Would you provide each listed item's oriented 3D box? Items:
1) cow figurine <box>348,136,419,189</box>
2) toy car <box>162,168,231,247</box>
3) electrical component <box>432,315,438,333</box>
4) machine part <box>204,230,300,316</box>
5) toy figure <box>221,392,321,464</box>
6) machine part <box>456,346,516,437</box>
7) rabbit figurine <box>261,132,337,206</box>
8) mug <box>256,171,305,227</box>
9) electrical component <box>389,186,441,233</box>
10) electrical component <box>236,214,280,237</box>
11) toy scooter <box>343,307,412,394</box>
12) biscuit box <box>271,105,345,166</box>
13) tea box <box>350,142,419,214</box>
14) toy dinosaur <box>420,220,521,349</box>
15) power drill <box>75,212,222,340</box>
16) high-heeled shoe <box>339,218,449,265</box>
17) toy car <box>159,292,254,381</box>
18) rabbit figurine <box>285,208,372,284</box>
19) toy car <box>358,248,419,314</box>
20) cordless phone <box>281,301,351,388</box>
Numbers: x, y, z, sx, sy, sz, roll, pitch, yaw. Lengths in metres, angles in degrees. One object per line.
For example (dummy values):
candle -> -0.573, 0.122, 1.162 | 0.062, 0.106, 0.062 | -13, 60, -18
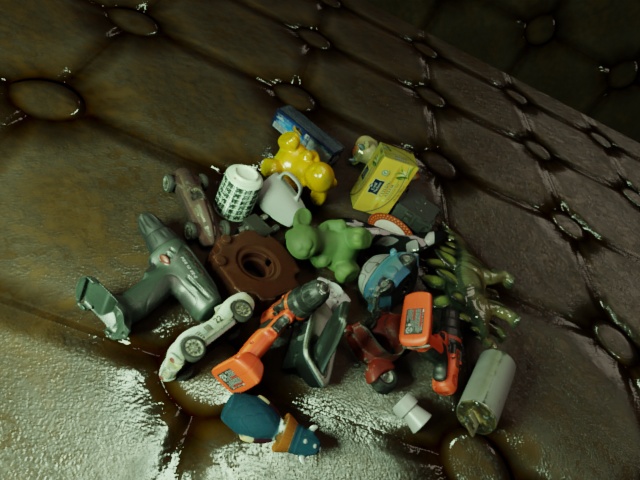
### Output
cow figurine -> 0.164, -0.206, 1.466 | 0.127, 0.085, 0.195 | -18, 64, -45
toy car -> -0.244, -0.069, 1.069 | 0.089, 0.053, 0.202 | -1, 47, -38
electrical component -> 0.213, 0.170, 1.115 | 0.078, 0.045, 0.102 | 23, 39, -8
machine part -> -0.123, 0.057, 1.007 | 0.179, 0.056, 0.179 | 19, 40, -17
toy figure -> -0.070, 0.278, 0.800 | 0.154, 0.064, 0.058 | 30, 0, -9
machine part -> 0.323, 0.288, 1.035 | 0.079, 0.079, 0.243 | 38, 38, 8
rabbit figurine -> -0.030, -0.147, 1.227 | 0.173, 0.122, 0.162 | 25, -17, 47
mug -> -0.076, -0.089, 1.165 | 0.107, 0.109, 0.081 | 46, 25, 1
electrical component -> 0.238, -0.077, 1.393 | 0.134, 0.058, 0.115 | 34, 37, 2
electrical component -> -0.129, -0.023, 1.117 | 0.063, 0.021, 0.094 | 43, 39, 13
toy scooter -> 0.108, 0.184, 1.000 | 0.135, 0.075, 0.184 | 43, 41, -1
biscuit box -> -0.035, -0.275, 1.424 | 0.203, 0.059, 0.063 | 41, 41, 12
tea box -> 0.154, -0.144, 1.318 | 0.098, 0.169, 0.068 | 13, 42, -19
toy dinosaur -> 0.341, 0.090, 1.243 | 0.198, 0.105, 0.472 | 22, 29, -5
power drill -> -0.289, 0.061, 0.883 | 0.232, 0.086, 0.207 | 44, 32, 12
high-heeled shoe -> 0.161, -0.018, 1.218 | 0.249, 0.086, 0.145 | -21, 80, -18
toy car -> -0.177, 0.152, 0.854 | 0.056, 0.073, 0.202 | 43, 39, 9
rabbit figurine -> -0.002, -0.003, 1.084 | 0.170, 0.121, 0.159 | 9, 25, -47
toy car -> 0.134, 0.084, 1.125 | 0.103, 0.109, 0.162 | 25, 45, 31
cordless phone -> 0.012, 0.143, 0.900 | 0.089, 0.184, 0.147 | 23, 39, -4
